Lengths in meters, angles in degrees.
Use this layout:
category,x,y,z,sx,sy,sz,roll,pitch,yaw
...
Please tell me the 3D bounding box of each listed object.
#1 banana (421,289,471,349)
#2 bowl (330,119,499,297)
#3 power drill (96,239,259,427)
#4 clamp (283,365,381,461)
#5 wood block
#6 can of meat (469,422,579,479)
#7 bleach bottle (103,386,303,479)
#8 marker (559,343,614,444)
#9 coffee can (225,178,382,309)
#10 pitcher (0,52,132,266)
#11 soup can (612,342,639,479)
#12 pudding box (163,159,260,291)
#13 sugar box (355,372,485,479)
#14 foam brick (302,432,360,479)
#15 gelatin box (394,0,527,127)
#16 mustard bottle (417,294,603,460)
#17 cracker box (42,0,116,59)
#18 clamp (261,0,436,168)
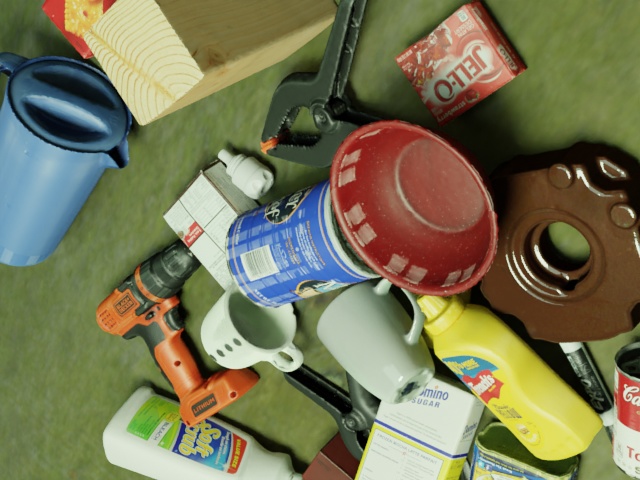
category,x,y,z,sx,sy,sz,roll,pitch,yaw
banana,0.110,0.029,0.993,0.070,0.037,0.198,17,122,27
bowl,0.088,-0.035,0.894,0.162,0.055,0.162,22,129,29
power drill,-0.153,0.106,1.210,0.185,0.057,0.187,-37,87,39
clamp,0.033,0.181,1.127,0.120,0.039,0.171,-20,99,50
wood block,-0.086,-0.184,0.912,0.090,0.205,0.091,-30,95,41
can of meat,0.193,0.234,1.027,0.102,0.057,0.084,19,120,26
bleach bottle,-0.124,0.250,1.246,0.251,0.102,0.068,13,128,23
marker,0.248,0.136,0.961,0.020,0.020,0.121,-23,98,41
coffee can,-0.007,0.001,1.019,0.141,0.102,0.103,-19,101,40
pitcher,-0.318,-0.085,1.184,0.243,0.144,0.149,-51,44,43
soup can,0.284,0.146,0.909,0.069,0.068,0.102,11,119,31
pudding box,-0.101,-0.014,1.122,0.113,0.039,0.090,48,129,1
sugar box,0.091,0.216,1.047,0.093,0.048,0.176,22,93,30
foam brick,0.031,0.255,1.156,0.078,0.051,0.053,40,128,13
gelatin box,0.117,-0.149,0.901,0.089,0.030,0.073,-32,93,42
mustard bottle,0.159,0.114,0.957,0.191,0.058,0.096,45,160,-7
cracker box,-0.125,-0.266,0.927,0.072,0.163,0.214,50,131,1
clamp,0.020,-0.111,0.970,0.164,0.036,0.210,56,140,-2
